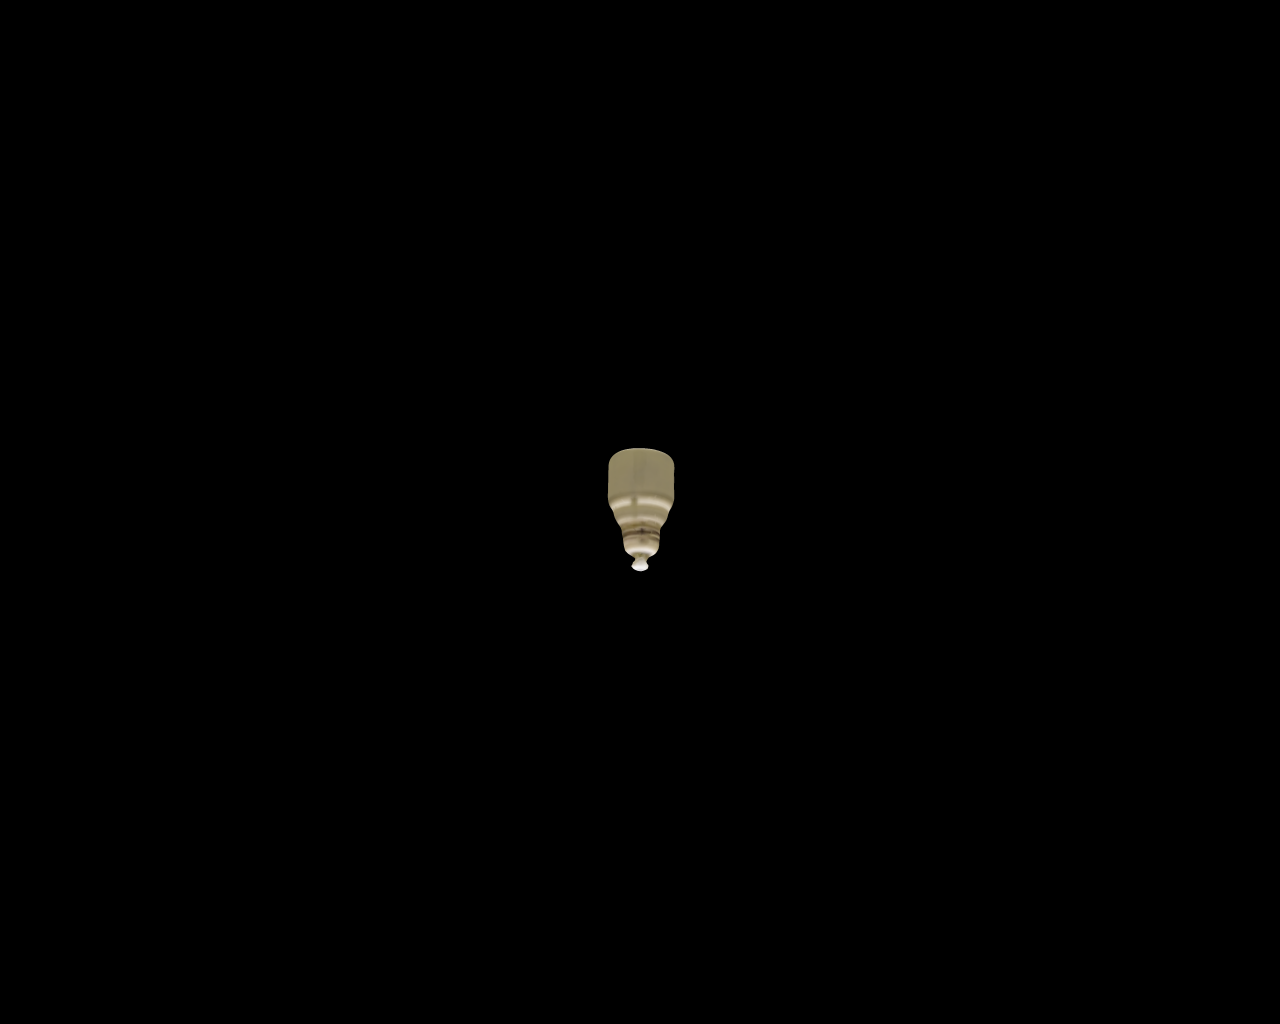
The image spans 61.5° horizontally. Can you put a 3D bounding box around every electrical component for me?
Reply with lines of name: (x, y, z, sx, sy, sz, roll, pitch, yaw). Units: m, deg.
electrical component: (0.001, -0.003, 0.650, 0.040, 0.078, 0.040, 0, -18, 0)
